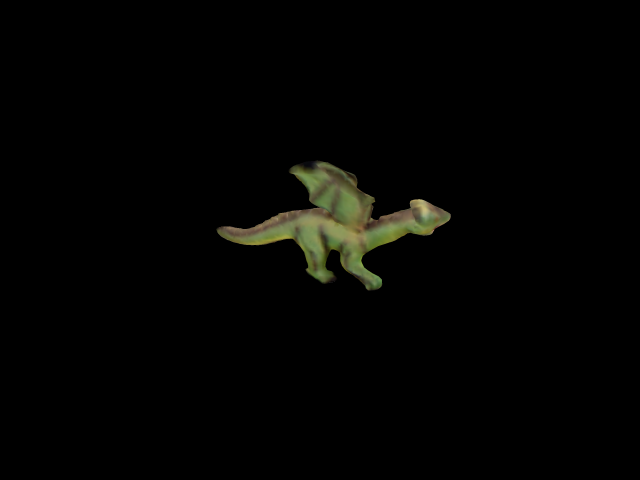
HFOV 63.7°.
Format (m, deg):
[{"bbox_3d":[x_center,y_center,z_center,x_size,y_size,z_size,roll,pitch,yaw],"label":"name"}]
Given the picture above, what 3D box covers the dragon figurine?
[{"bbox_3d":[0.003,-0.043,0.850,0.410,0.125,0.237,9,-42,8],"label":"dragon figurine"}]
